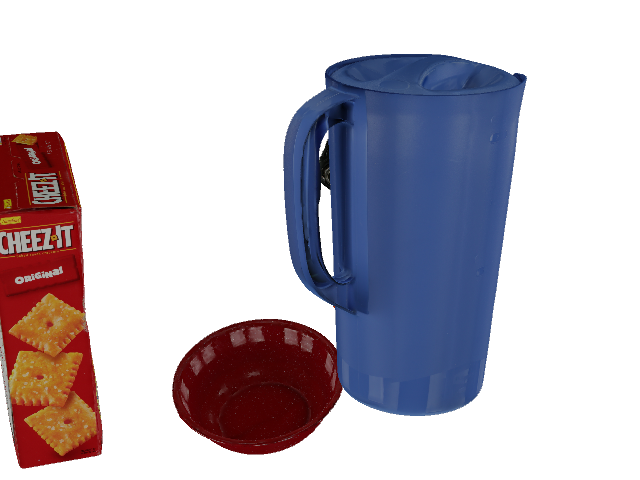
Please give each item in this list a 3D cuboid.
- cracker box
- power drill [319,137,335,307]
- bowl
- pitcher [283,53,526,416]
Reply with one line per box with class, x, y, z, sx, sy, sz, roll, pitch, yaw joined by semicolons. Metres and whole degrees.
cracker box;-0.219;0.041;0.836;0.072;0.214;0.164;-7;27;-17
power drill;0.041;-0.029;1.000;0.057;0.188;0.184;7;27;17
bowl;-0.056;0.148;1.007;0.162;0.055;0.162;-4;38;3
pitcher;0.059;-0.003;0.743;0.149;0.243;0.145;4;21;9
